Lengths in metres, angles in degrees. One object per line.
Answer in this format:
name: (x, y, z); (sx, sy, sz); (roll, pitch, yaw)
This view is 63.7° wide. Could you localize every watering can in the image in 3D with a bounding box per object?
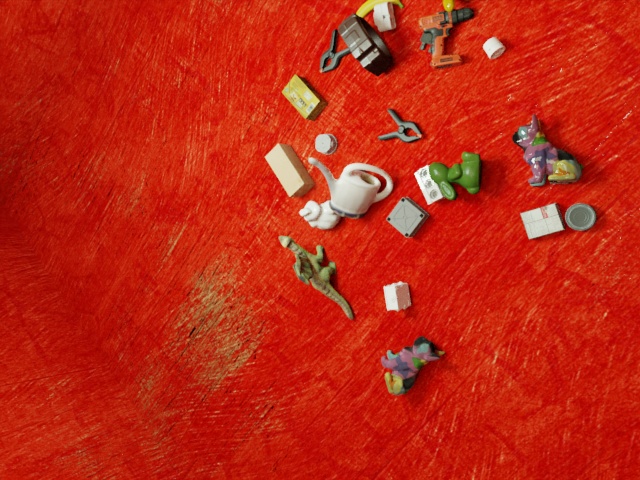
watering can: (0.093, -0.190, 1.863); (0.106, 0.347, 0.219); (-104, 31, -48)

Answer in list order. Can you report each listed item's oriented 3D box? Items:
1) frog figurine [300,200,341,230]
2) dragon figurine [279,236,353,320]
frog figurine: (0.006, -0.099, 1.976); (0.136, 0.160, 0.124); (-30, 78, 29)
dragon figurine: (-0.026, 0.139, 1.959); (0.121, 0.242, 0.416); (-43, 68, 21)
